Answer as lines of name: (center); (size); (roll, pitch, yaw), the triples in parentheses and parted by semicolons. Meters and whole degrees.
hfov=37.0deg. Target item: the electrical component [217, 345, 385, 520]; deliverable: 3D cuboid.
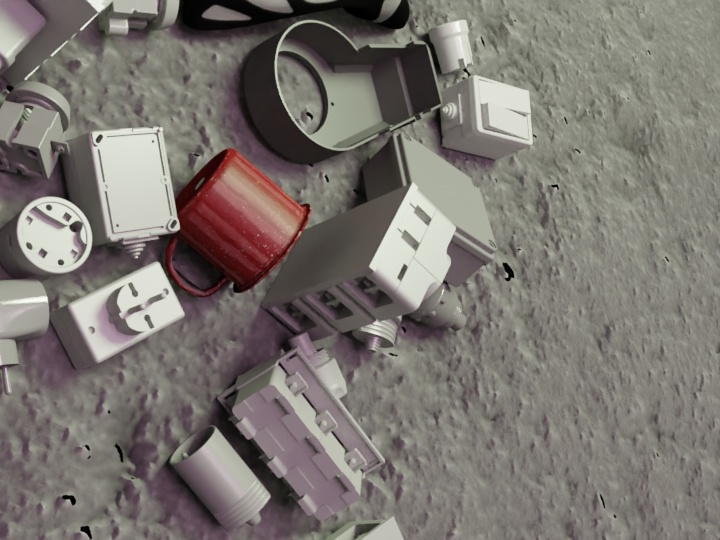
electrical component: (-0.047, 0.132, 0.850); (0.121, 0.079, 0.063); (54, 13, -15)

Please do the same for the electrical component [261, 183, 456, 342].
electrical component: (0.000, 0.000, 0.880); (0.062, 0.150, 0.089); (42, 55, -22)

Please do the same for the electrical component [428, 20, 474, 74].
electrical component: (0.094, -0.227, 1.095); (0.040, 0.040, 0.046); (-20, 97, -41)

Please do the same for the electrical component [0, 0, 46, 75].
electrical component: (-0.285, -0.169, 0.722); (0.108, 0.109, 0.056); (45, 51, -21)

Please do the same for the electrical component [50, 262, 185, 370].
electrical component: (-0.168, 0.029, 0.783); (0.083, 0.076, 0.047); (-30, 98, -40)

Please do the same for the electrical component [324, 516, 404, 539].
electrical component: (0.009, 0.307, 0.861); (0.105, 0.060, 0.186); (-26, 95, -41)

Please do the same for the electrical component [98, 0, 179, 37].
electrical component: (-0.179, -0.218, 0.864); (0.055, 0.048, 0.066); (-2, 79, -32)

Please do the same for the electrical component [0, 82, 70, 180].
electrical component: (-0.239, -0.102, 0.777); (0.066, 0.048, 0.055); (12, 57, 4)

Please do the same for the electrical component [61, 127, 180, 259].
electrical component: (-0.182, -0.055, 0.810); (0.062, 0.061, 0.096); (-11, 93, -41)

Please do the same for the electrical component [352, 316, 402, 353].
electrical component: (0.016, 0.034, 0.955); (0.043, 0.043, 0.081); (25, 64, -32)

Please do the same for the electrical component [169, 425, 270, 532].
electrical component: (-0.103, 0.163, 0.821); (0.081, 0.043, 0.043); (54, 51, -14)

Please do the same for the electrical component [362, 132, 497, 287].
electrical component: (0.062, -0.055, 0.983); (0.109, 0.056, 0.108); (31, 31, -29)

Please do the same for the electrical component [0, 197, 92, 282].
electrical component: (-0.227, -0.020, 0.768); (0.055, 0.047, 0.055); (12, 70, -37)

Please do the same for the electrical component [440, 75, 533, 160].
electrical component: (0.125, -0.155, 1.085); (0.096, 0.061, 0.061); (8, 73, -38)

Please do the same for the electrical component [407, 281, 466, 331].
electrical component: (0.074, 0.035, 1.003); (0.062, 0.048, 0.048); (37, 57, -35)

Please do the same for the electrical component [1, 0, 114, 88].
electrical component: (-0.228, -0.202, 0.750); (0.089, 0.150, 0.061); (46, 55, -20)

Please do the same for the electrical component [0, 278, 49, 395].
electrical component: (-0.253, 0.047, 0.729); (0.077, 0.044, 0.079); (-5, 81, -40)

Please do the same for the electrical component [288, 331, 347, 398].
electrical component: (-0.040, 0.083, 0.895); (0.043, 0.043, 0.062); (-25, 93, -41)
